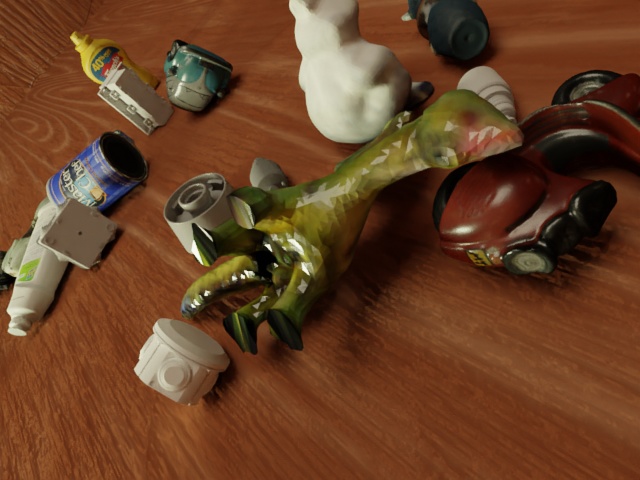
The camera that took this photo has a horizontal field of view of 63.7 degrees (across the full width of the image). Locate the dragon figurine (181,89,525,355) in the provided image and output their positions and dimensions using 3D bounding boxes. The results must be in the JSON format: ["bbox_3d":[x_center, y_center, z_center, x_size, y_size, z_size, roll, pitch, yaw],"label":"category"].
[{"bbox_3d":[0.001,-0.024,0.471,0.246,0.121,0.406,-40,10,-28],"label":"dragon figurine"}]

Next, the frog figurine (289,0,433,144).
[{"bbox_3d":[0.021,-0.180,0.536,0.157,0.123,0.139,40,-3,-38],"label":"frog figurine"}]
